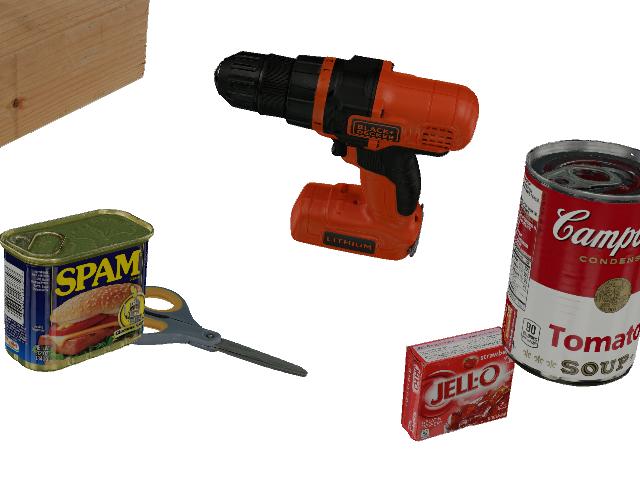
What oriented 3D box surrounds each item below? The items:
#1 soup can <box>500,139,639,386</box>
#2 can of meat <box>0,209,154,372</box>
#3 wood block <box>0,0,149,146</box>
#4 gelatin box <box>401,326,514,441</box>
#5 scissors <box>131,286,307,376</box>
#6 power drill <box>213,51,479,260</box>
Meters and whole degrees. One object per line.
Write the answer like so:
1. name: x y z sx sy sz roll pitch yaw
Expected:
1. soup can: 0.127 0.010 0.518 0.068 0.102 0.068 2 27 -1
2. can of meat: -0.165 0.033 0.726 0.058 0.084 0.101 24 28 37
3. wood block: -0.251 -0.159 0.912 0.090 0.091 0.205 30 42 21
4. gelatin box: 0.109 0.113 0.842 0.089 0.073 0.030 -10 29 -24
5. scissors: -0.105 0.081 0.984 0.202 0.016 0.096 9 29 4
6. power drill: 0.015 -0.062 0.793 0.184 0.057 0.188 12 -30 6
